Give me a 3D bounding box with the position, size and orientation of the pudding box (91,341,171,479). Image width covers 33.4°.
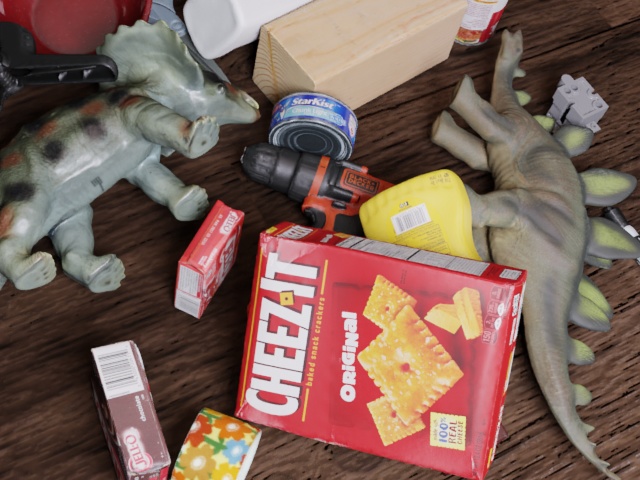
[{"bbox_3d":[-0.155,0.151,0.865,0.039,0.090,0.113,-11,62,-19],"label":"pudding box"}]

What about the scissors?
[{"bbox_3d":[-0.172,-0.222,1.124,0.096,0.016,0.202,-18,65,-19],"label":"scissors"}]

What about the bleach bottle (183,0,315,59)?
[{"bbox_3d":[-0.016,-0.263,1.137,0.250,0.103,0.068,-25,93,-36],"label":"bleach bottle"}]

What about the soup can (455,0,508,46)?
[{"bbox_3d":[0.174,-0.272,1.169,0.068,0.102,0.068,5,59,-8],"label":"soup can"}]

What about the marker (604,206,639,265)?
[{"bbox_3d":[0.327,0.015,1.079,0.020,0.020,0.121,-23,66,-22],"label":"marker"}]

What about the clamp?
[{"bbox_3d":[-0.281,-0.153,0.975,0.164,0.036,0.210,-34,48,-5],"label":"clamp"}]

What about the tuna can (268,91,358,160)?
[{"bbox_3d":[-0.007,-0.106,1.047,0.086,0.086,0.033,12,60,-4],"label":"tuna can"}]

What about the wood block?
[{"bbox_3d":[0.042,-0.206,1.112,0.205,0.091,0.090,-31,70,-25],"label":"wood block"}]

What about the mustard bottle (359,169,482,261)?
[{"bbox_3d":[0.105,0.042,0.930,0.096,0.058,0.191,-23,71,17],"label":"mustard bottle"}]

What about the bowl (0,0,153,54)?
[{"bbox_3d":[-0.251,-0.239,1.083,0.162,0.055,0.162,2,74,-8],"label":"bowl"}]

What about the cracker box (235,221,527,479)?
[{"bbox_3d":[0.047,0.087,0.869,0.214,0.072,0.164,12,101,16],"label":"cracker box"}]

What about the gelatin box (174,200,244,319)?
[{"bbox_3d":[-0.099,0.019,0.953,0.030,0.089,0.073,27,58,5],"label":"gelatin box"}]

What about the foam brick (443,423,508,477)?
[{"bbox_3d":[0.117,0.157,0.937,0.052,0.051,0.078,-22,66,-22],"label":"foam brick"}]

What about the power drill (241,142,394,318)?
[{"bbox_3d":[-0.007,0.001,1.000,0.184,0.057,0.187,18,58,0],"label":"power drill"}]
